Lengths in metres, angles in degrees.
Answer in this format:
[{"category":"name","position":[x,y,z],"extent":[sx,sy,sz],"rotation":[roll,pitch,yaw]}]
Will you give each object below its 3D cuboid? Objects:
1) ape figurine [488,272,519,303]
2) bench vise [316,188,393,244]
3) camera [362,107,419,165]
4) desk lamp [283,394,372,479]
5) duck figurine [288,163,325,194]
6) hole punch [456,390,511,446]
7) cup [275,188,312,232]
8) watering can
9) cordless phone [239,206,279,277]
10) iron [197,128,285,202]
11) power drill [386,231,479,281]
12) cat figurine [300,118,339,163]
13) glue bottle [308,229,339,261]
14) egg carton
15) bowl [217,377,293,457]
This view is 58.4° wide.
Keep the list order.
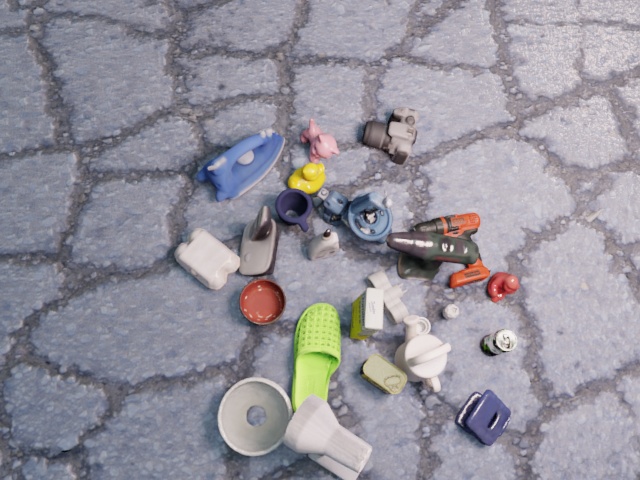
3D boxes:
[{"category":"ape figurine","position":[0.468,0.113,1.444],"extent":[0.078,0.092,0.076],"rotation":[6,72,-4]},{"category":"bench vise","position":[0.089,-0.069,1.394],"extent":[0.207,0.219,0.121],"rotation":[10,71,-3]},{"category":"camera","position":[0.189,-0.295,1.541],"extent":[0.137,0.101,0.143],"rotation":[13,71,-2]},{"category":"desk lamp","position":[0.025,0.431,1.229],"extent":[0.203,0.213,0.118],"rotation":[32,72,5]},{"category":"duck figurine","position":[-0.032,-0.167,1.483],"extent":[0.105,0.086,0.077],"rotation":[-25,76,-13]},{"category":"hole punch","position":[0.391,0.415,1.338],"extent":[0.101,0.091,0.109],"rotation":[37,72,7]},{"category":"cup","position":[-0.061,-0.062,1.442],"extent":[0.092,0.095,0.117],"rotation":[-25,76,-13]},{"category":"watering can","position":[0.235,0.262,1.317],"extent":[0.101,0.194,0.172],"rotation":[-40,80,-16]},{"category":"cordless phone","position":[-0.146,0.004,1.364],"extent":[0.094,0.185,0.147],"rotation":[4,72,-4]},{"category":"iron","position":[-0.187,-0.217,1.454],"extent":[0.259,0.141,0.118],"rotation":[-40,80,-16]},{"category":"power drill","position":[0.254,0.037,1.384],"extent":[0.229,0.208,0.075],"rotation":[3,72,-5]},{"category":"cat figurine","position":[0.000,-0.260,1.500],"extent":[0.067,0.117,0.127],"rotation":[-22,76,-12]},{"category":"glue bottle","position":[0.013,0.005,1.387],"extent":[0.078,0.173,0.037],"rotation":[-14,74,-10]},{"category":"egg carton","position":[-0.275,0.047,1.397],"extent":[0.150,0.069,0.107],"rotation":[37,72,6]},{"category":"bowl","position":[-0.146,0.399,1.294],"extent":[0.167,0.074,0.167],"rotation":[2,72,-5]}]
